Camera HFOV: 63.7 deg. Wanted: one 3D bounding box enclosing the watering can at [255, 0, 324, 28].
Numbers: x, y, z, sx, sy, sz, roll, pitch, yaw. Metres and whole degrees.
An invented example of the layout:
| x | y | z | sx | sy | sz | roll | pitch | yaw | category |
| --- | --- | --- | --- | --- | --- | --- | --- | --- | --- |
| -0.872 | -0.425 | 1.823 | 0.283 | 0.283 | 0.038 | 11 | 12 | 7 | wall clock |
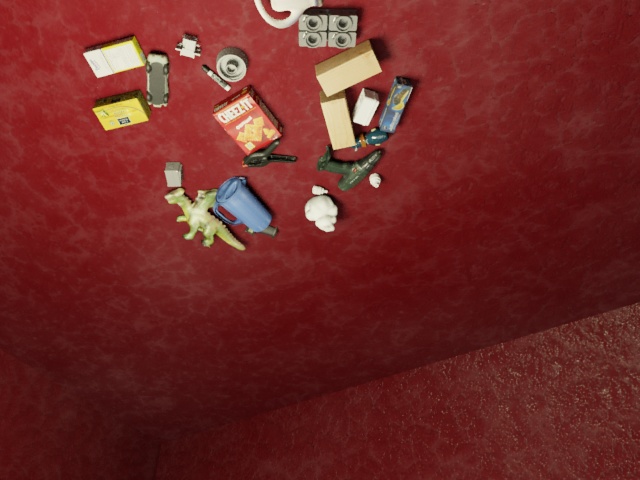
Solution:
| x | y | z | sx | sy | sz | roll | pitch | yaw | category |
| --- | --- | --- | --- | --- | --- | --- | --- | --- | --- |
| -0.100 | -0.814 | 1.533 | 0.224 | 0.106 | 0.340 | -6 | 124 | 1 | watering can |

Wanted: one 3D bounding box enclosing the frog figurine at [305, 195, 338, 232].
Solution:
| x | y | z | sx | sy | sz | roll | pitch | yaw | category |
| --- | --- | --- | --- | --- | --- | --- | --- | --- | --- |
| 0.007 | -0.109 | 2.168 | 0.137 | 0.163 | 0.119 | -3 | 133 | -1 | frog figurine |

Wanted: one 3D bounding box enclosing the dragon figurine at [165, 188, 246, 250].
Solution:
| x | y | z | sx | sy | sz | roll | pitch | yaw | category |
| --- | --- | --- | --- | --- | --- | --- | --- | --- | --- |
| -0.464 | -0.105 | 2.187 | 0.408 | 0.125 | 0.238 | 19 | 121 | -22 | dragon figurine |
